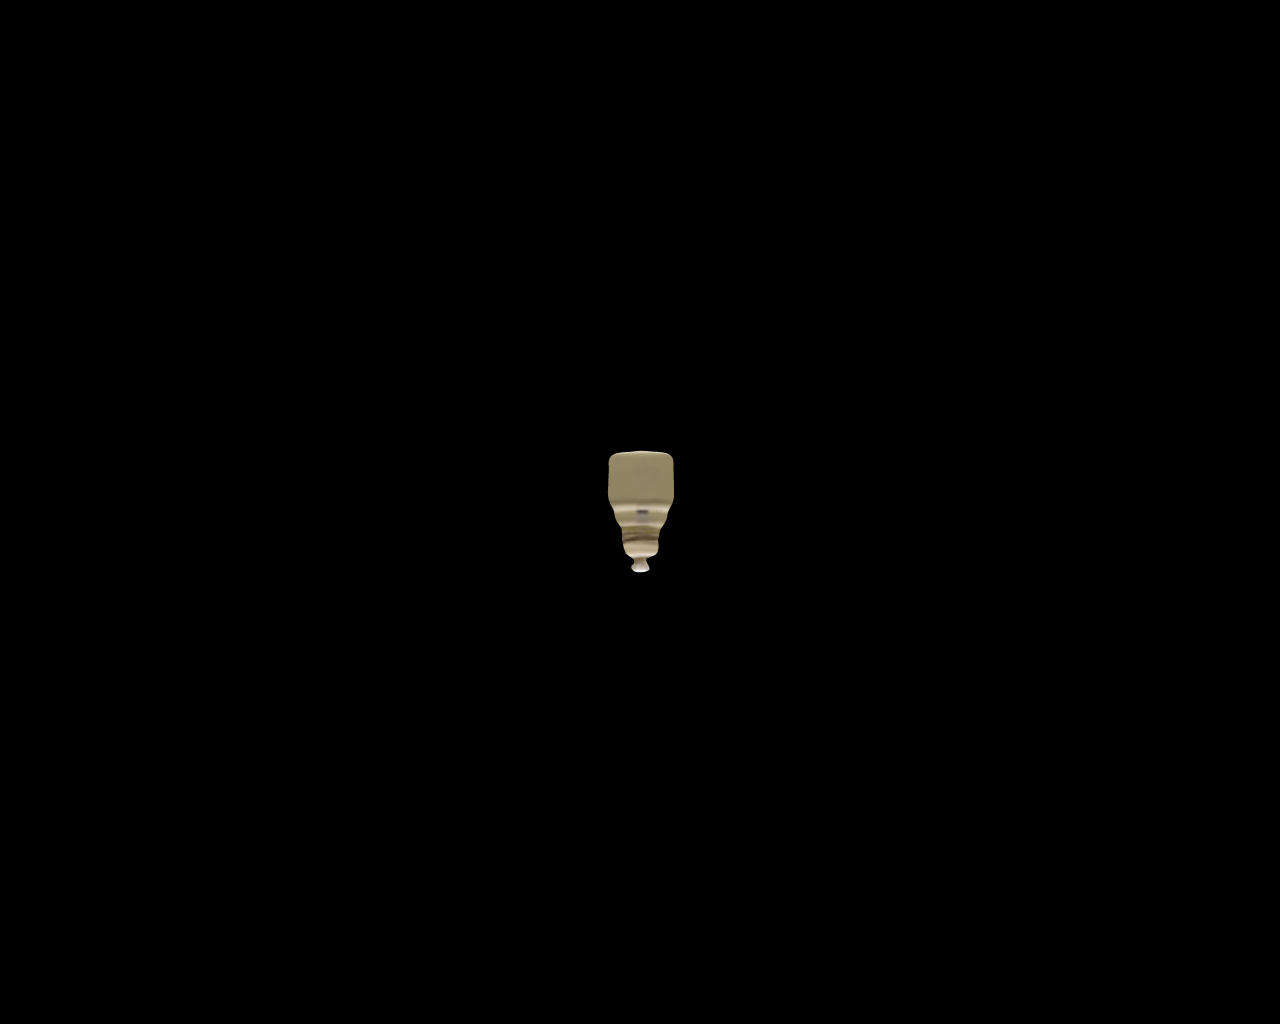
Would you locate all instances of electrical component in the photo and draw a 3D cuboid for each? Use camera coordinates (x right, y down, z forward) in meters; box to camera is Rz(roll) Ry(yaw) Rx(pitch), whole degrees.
[{"bbox_3d":[0.001,-0.003,0.650,0.040,0.078,0.040,0,-3,0],"label":"electrical component"}]
